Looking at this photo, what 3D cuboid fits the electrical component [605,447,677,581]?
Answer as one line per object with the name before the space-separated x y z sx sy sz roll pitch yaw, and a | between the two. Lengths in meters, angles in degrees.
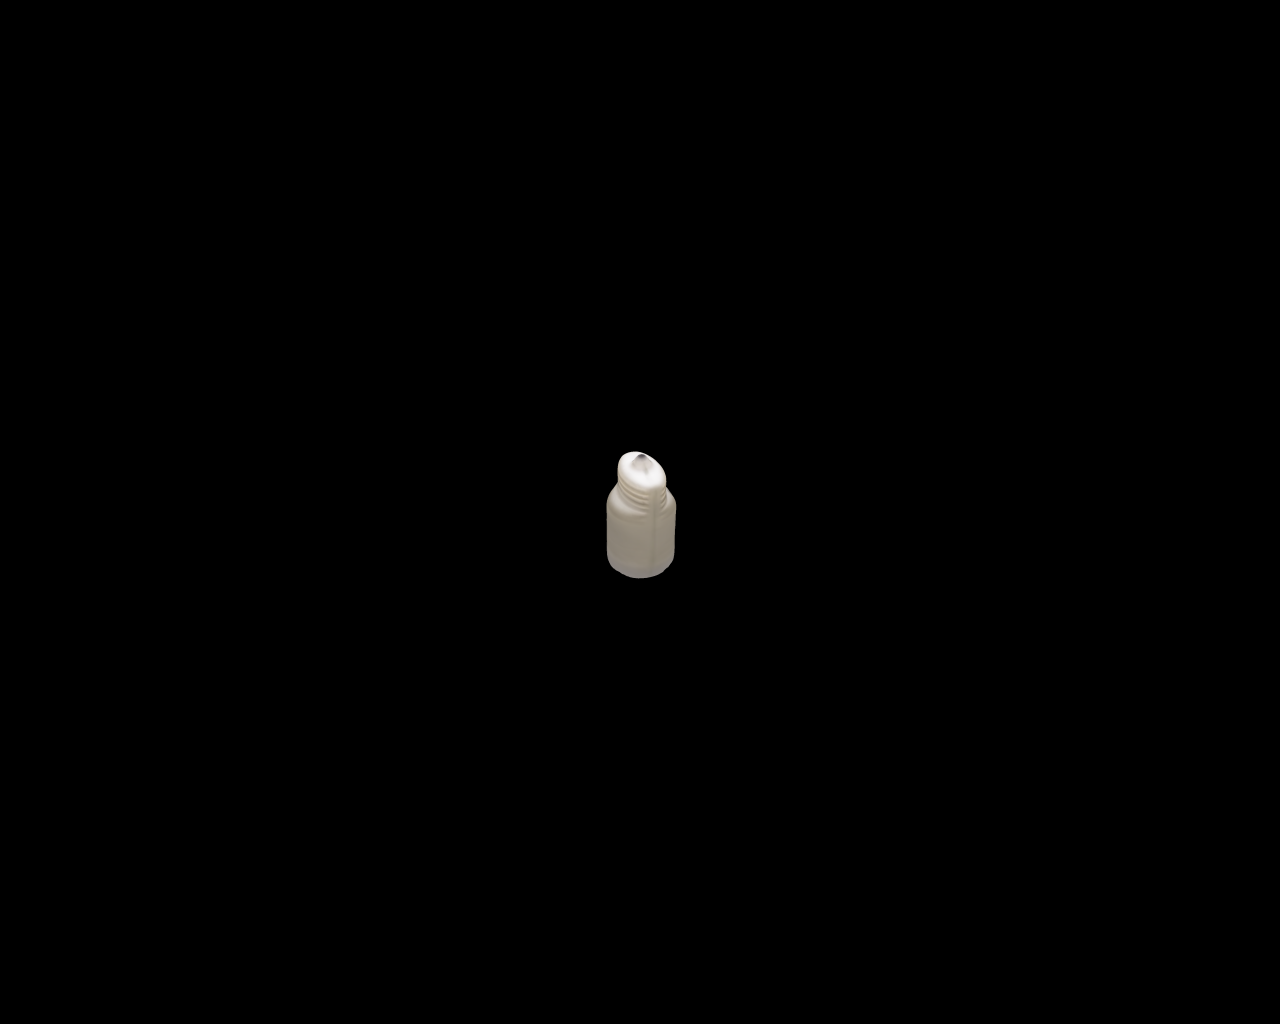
electrical component | 0.001 -0.003 0.650 0.043 0.080 0.043 0 38 0
